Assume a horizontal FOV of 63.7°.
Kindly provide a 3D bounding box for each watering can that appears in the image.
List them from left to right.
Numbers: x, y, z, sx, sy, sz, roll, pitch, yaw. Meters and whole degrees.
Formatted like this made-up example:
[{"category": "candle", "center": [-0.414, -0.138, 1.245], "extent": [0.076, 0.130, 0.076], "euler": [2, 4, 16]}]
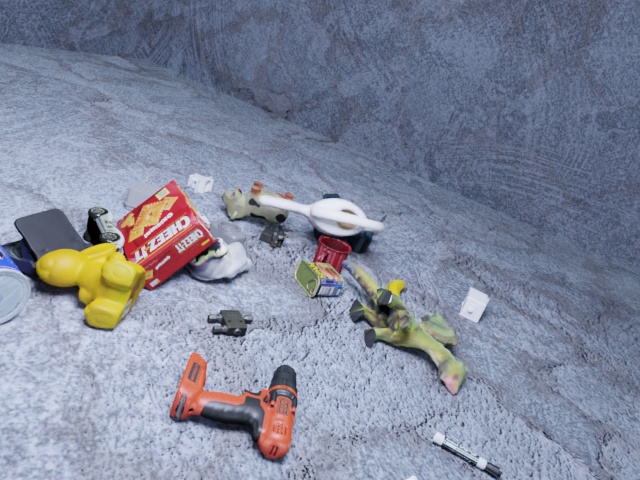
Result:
[{"category": "watering can", "center": [0.004, -0.072, 1.421], "extent": [0.347, 0.104, 0.224], "euler": [14, -2, -5]}]

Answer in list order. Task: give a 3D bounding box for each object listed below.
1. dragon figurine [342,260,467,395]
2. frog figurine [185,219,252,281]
[{"category": "dragon figurine", "center": [0.208, 0.186, 1.203], "extent": [0.241, 0.120, 0.419], "euler": [23, 23, -28]}, {"category": "frog figurine", "center": [-0.233, 0.043, 1.168], "extent": [0.138, 0.124, 0.156], "euler": [21, -17, 26]}]
